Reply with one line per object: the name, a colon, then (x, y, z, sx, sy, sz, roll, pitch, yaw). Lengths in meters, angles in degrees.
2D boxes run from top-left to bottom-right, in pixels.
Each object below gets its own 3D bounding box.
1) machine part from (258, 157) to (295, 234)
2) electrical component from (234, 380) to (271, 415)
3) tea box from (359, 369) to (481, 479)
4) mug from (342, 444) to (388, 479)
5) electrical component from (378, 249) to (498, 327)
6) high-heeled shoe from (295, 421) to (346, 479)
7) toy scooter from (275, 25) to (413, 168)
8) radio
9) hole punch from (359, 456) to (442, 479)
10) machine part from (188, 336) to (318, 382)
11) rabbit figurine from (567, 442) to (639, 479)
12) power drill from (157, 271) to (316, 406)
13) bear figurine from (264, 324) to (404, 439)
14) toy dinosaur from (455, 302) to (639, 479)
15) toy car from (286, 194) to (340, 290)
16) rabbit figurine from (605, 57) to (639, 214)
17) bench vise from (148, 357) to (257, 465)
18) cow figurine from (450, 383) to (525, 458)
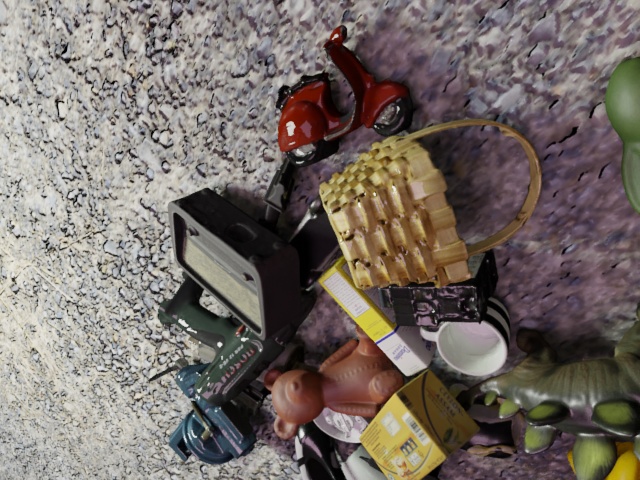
machine part: (-0.063, -0.049, 0.757, 0.039, 0.084, 0.138, 14, 138, -9)
electrical component: (-0.136, 0.241, 0.945, 0.119, 0.075, 0.047, 35, 128, 12)
tea box: (0.125, 0.256, 0.710, 0.098, 0.068, 0.169, 51, 147, 22)
mug: (0.087, 0.405, 0.909, 0.107, 0.081, 0.109, 46, 140, 17)
electrical component: (0.143, 0.056, 0.665, 0.134, 0.115, 0.058, -2, 109, 30)
high-heeled shoe: (-0.005, 0.406, 0.973, 0.145, 0.086, 0.248, 53, 155, 37)
toy scooter: (0.013, -0.171, 0.644, 0.184, 0.075, 0.135, -16, 107, 31)
radio: (-0.127, 0.026, 0.778, 0.230, 0.073, 0.131, 33, 137, 32)
hole punch: (0.141, 0.330, 0.838, 0.142, 0.092, 0.115, 20, 147, 11)
machine part: (-0.116, 0.188, 0.903, 0.243, 0.079, 0.079, 12, 120, 23)
rabbit figurine: (0.371, 0.314, 0.639, 0.122, 0.173, 0.162, -14, 111, 38)
power drill: (-0.143, 0.126, 0.856, 0.207, 0.086, 0.232, 35, 86, 19)
bear figurine: (0.012, 0.203, 0.776, 0.196, 0.120, 0.131, -12, 148, -2)
toy dinosaur: (0.338, 0.160, 0.560, 0.472, 0.198, 0.105, -23, 105, 37)
toy car: (-0.002, -0.002, 0.753, 0.073, 0.056, 0.201, 40, 129, 1)
rabbit figurine: (0.345, -0.103, 0.492, 0.170, 0.121, 0.158, 35, 136, 31)
bench vise: (-0.233, 0.345, 1.024, 0.224, 0.129, 0.240, 40, 121, 4)
cow figurine: (0.193, 0.257, 0.754, 0.168, 0.098, 0.068, -1, 120, 29)
